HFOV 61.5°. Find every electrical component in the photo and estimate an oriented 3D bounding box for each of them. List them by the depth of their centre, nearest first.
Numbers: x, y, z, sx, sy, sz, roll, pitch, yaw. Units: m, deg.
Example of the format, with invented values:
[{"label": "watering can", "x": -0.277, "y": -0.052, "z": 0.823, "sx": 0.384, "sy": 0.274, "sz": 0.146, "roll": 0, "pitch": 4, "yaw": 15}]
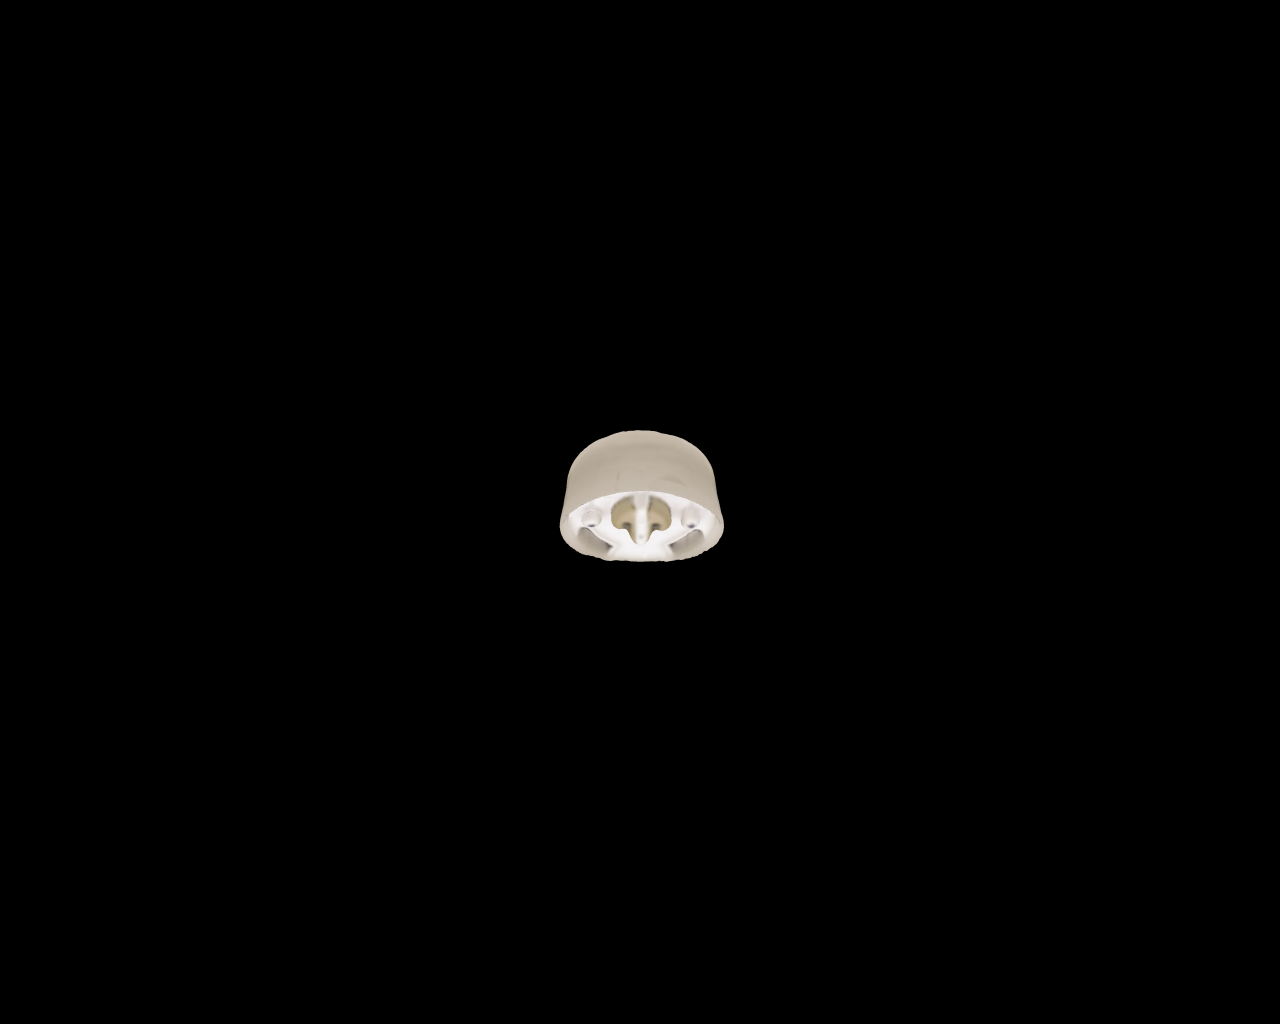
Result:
[{"label": "electrical component", "x": 0.001, "y": -0.003, "z": 0.650, "sx": 0.099, "sy": 0.064, "sz": 0.099, "roll": 0, "pitch": -40, "yaw": 0}]
